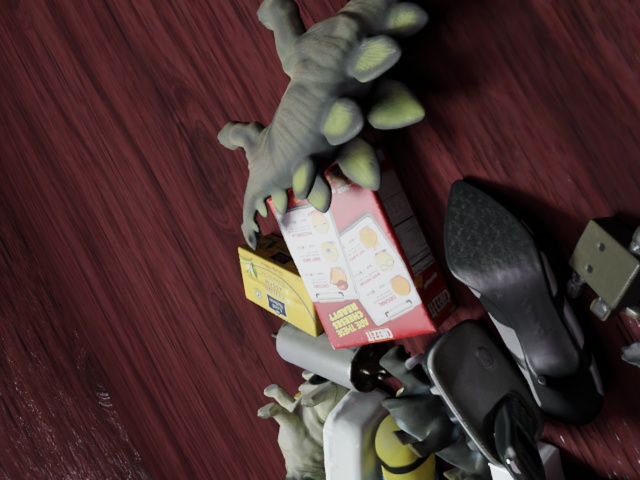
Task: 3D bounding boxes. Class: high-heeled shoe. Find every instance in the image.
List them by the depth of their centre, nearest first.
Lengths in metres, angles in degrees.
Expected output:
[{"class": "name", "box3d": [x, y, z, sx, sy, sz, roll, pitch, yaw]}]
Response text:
[{"class": "high-heeled shoe", "box3d": [0.205, 0.057, 0.535, 0.086, 0.145, 0.249, -28, 59, 28]}]

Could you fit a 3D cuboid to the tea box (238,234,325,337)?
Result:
[{"class": "tea box", "box3d": [-0.044, 0.064, 0.812, 0.170, 0.068, 0.098, 19, 125, 42]}]

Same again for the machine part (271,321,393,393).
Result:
[{"class": "machine part", "box3d": [0.014, 0.165, 0.799, 0.243, 0.079, 0.079, 8, 117, 47]}]

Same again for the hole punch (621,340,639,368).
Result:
[{"class": "hole punch", "box3d": [0.322, 0.126, 0.406, 0.142, 0.092, 0.115, -22, 60, 56]}]

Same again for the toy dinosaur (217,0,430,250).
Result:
[{"class": "toy dinosaur", "box3d": [0.016, -0.160, 0.539, 0.199, 0.105, 0.471, 51, 128, 35]}]

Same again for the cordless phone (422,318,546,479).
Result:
[{"class": "cordless phone", "box3d": [0.161, 0.163, 0.528, 0.089, 0.184, 0.146, -35, 83, 11]}]

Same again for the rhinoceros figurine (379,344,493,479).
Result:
[{"class": "rhinoceros figurine", "box3d": [0.144, 0.210, 0.646, 0.190, 0.112, 0.073, 44, 169, 5]}]

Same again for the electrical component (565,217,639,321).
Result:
[{"class": "electrical component", "box3d": [0.255, 0.024, 0.449, 0.078, 0.045, 0.102, -117, 27, -53]}]

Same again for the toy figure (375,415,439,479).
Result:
[{"class": "toy figure", "box3d": [0.123, 0.320, 0.751, 0.082, 0.089, 0.179, 17, 122, 35]}]

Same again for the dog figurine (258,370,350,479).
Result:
[{"class": "dog figurine", "box3d": [0.008, 0.307, 0.837, 0.172, 0.121, 0.190, -21, 98, 15]}]
